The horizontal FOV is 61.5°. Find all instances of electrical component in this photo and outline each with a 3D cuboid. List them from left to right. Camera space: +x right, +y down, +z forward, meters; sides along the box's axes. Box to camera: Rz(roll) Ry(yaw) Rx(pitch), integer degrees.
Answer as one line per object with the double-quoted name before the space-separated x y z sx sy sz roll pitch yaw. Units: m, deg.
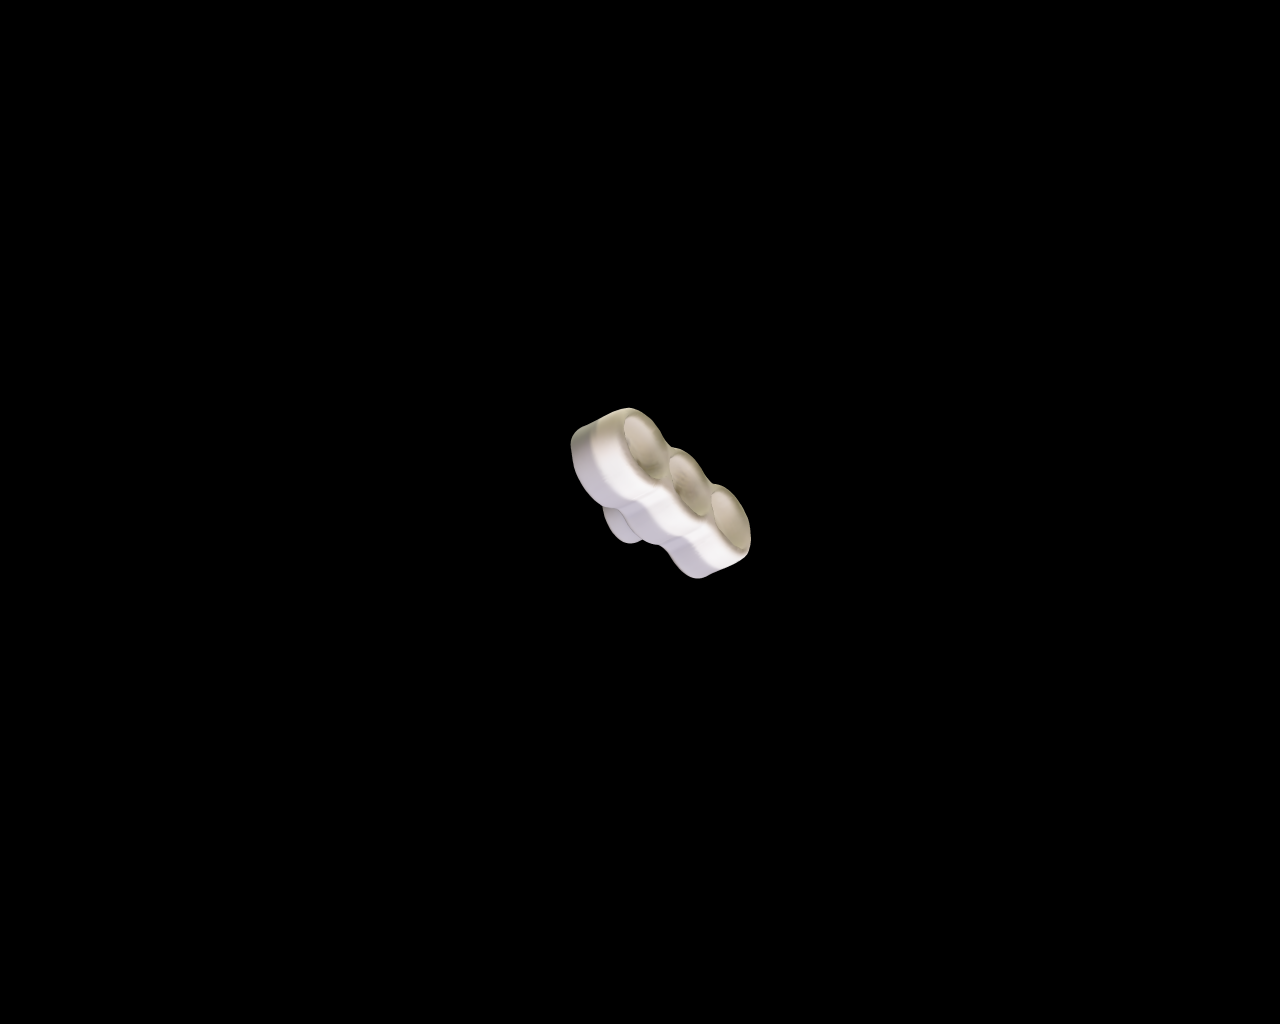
"electrical component" 0.001 -0.003 0.650 0.073 0.052 0.138 -25 -44 28
